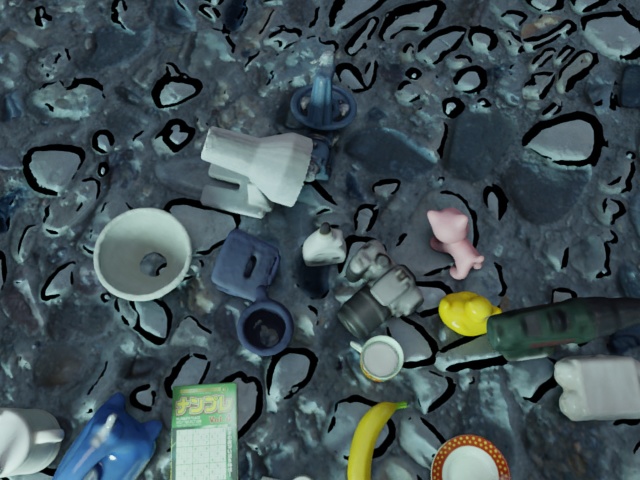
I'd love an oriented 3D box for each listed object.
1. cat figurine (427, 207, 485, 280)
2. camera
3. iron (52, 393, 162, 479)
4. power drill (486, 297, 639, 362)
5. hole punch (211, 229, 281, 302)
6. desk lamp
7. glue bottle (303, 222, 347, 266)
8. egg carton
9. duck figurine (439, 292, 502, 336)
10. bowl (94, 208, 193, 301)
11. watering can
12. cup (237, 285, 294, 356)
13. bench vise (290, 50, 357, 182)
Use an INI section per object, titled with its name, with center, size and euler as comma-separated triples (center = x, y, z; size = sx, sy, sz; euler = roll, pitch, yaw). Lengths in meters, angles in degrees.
[cat figurine]
center = 0.241, -0.004, 1.005
size = 0.067, 0.118, 0.127
euler = -34, 76, -11
[camera]
center = 0.088, 0.090, 0.979
size = 0.137, 0.101, 0.143
euler = -39, 77, -13
[iron]
center = -0.360, 0.362, 0.858
size = 0.118, 0.141, 0.258
euler = 32, 74, 9
[power drill]
center = 0.368, 0.141, 0.913
size = 0.229, 0.208, 0.075
euler = -8, 72, -4
[hole punch]
center = -0.125, 0.045, 0.994
size = 0.101, 0.091, 0.109
euler = 19, 72, 5
[desk lamp]
center = -0.114, -0.116, 0.982
size = 0.203, 0.213, 0.118
euler = 11, 72, 2
[glue bottle]
center = 0.009, 0.003, 0.967
size = 0.078, 0.173, 0.037
euler = -6, 72, -3
[egg carton]
center = 0.469, 0.245, 0.955
size = 0.150, 0.069, 0.107
euler = -2, 72, -2
[duck figurine]
center = 0.260, 0.120, 0.982
size = 0.104, 0.086, 0.077
euler = 15, 72, 4
[bowl]
center = -0.301, 0.032, 1.002
size = 0.167, 0.075, 0.167
euler = 0, 72, -1
[watering can]
center = -0.478, 0.303, 0.846
size = 0.173, 0.194, 0.101
euler = -29, 75, -10
[cup]
center = -0.091, 0.140, 0.961
size = 0.091, 0.095, 0.118
euler = -9, 72, -4
[bench vise]
center = 0.012, -0.214, 1.014
size = 0.121, 0.220, 0.207
euler = -6, 72, -3
